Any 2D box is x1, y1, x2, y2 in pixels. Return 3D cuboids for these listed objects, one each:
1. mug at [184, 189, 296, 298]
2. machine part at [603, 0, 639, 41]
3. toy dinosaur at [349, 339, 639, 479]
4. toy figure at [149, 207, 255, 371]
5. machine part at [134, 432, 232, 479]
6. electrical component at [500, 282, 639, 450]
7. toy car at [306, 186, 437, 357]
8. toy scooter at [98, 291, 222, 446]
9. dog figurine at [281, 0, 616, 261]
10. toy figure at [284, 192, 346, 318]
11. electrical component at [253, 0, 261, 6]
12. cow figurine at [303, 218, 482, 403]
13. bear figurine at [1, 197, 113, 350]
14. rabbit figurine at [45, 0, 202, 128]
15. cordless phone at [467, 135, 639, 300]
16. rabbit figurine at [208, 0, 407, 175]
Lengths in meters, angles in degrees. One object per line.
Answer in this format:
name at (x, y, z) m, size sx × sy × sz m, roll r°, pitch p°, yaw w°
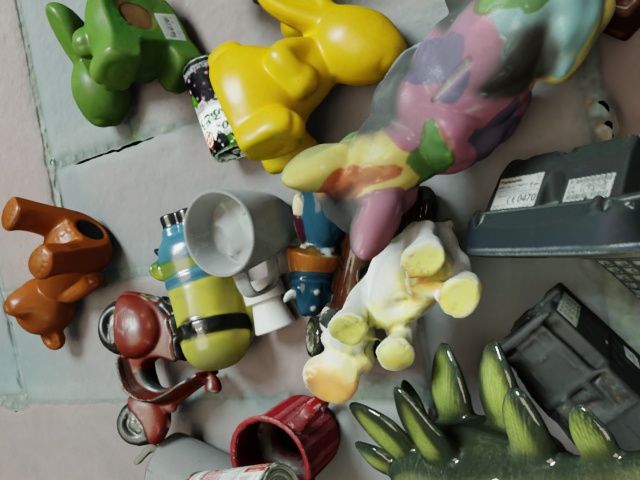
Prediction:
mug at (-0.065, -0.002, 0.537) m, size 0.081 × 0.107 × 0.109 m, roll -25°, pitch 87°, yaw 29°
machine part at (0.222, -0.262, 0.365) m, size 0.202 × 0.087 × 0.201 m, roll 44°, pitch 114°, yaw 19°
toy dinosaur at (0.120, 0.177, 0.380) m, size 0.198 × 0.105 × 0.471 m, roll 56°, pitch 146°, yaw 10°
toy figure at (-0.132, 0.053, 0.589) m, size 0.082 × 0.089 × 0.180 m, roll -19°, pitch 89°, yaw 36°
machine part at (-0.112, 0.284, 0.611) m, size 0.244 × 0.079 × 0.079 m, roll 13°, pitch 101°, yaw 28°
electrical component at (0.203, 0.104, 0.399) m, size 0.134 × 0.115 × 0.058 m, roll 48°, pitch 117°, yaw 17°
toy car at (0.045, 0.033, 0.491) m, size 0.089 × 0.053 × 0.202 m, roll 9°, pitch 101°, yaw -17°
toy scooter at (-0.183, 0.141, 0.630) m, size 0.135 × 0.075 × 0.184 m, roll -17°, pitch 78°, yaw 18°
dog figurine at (0.078, -0.089, 0.378) m, size 0.108 × 0.219 × 0.191 m, roll 44°, pitch 158°, yaw 4°
toy figure at (0.001, -0.001, 0.528) m, size 0.064 × 0.058 × 0.154 m, roll 13°, pitch 100°, yaw 6°
electrical component at (-0.069, -0.301, 0.540) m, size 0.078 × 0.045 × 0.102 m, roll 38°, pitch 112°, yaw 21°
cow figurine at (0.048, 0.053, 0.430) m, size 0.068 × 0.098 × 0.167 m, roll 38°, pitch 114°, yaw -10°
bear figurine at (-0.360, 0.052, 0.693) m, size 0.196 × 0.132 × 0.120 m, roll -47°, pitch 68°, yaw 18°
rabbit figurine at (-0.244, -0.204, 0.608) m, size 0.170 × 0.121 × 0.159 m, roll -37°, pitch 84°, yaw 41°
cordless phone at (0.218, 0.019, 0.399) m, size 0.089 × 0.184 × 0.147 m, roll -59°, pitch 21°, yaw -16°
rabbit figurine at (-0.008, -0.160, 0.502) m, size 0.173 × 0.121 × 0.162 m, roll -24°, pitch 73°, yaw 13°
